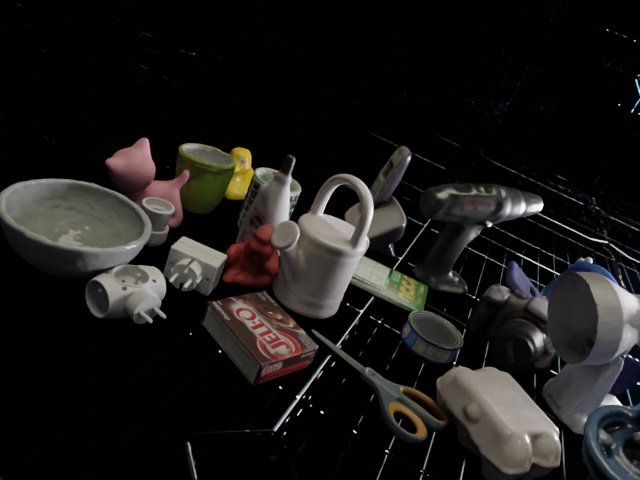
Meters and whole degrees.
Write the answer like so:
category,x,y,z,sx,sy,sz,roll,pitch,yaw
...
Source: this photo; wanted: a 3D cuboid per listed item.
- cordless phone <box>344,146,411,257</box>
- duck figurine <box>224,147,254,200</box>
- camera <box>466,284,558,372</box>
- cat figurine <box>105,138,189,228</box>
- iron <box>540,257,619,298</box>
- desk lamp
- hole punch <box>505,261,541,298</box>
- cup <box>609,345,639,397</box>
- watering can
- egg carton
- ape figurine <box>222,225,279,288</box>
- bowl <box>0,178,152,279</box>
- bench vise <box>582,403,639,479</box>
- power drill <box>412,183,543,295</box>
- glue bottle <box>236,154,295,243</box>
category,x,y,z,sx,sy,sz,roll,pitch,yaw
cordless phone,0.122,-0.077,1.057,0.094,0.185,0.147,15,25,-18
duck figurine,-0.149,-0.128,1.044,0.077,0.086,0.105,29,25,14
camera,0.301,0.134,0.881,0.142,0.101,0.137,34,26,23
cat figurine,-0.251,-0.087,0.827,0.128,0.118,0.067,7,28,-32
iron,0.492,0.103,1.069,0.119,0.141,0.258,20,24,-6
desk lamp,0.390,0.155,0.779,0.203,0.213,0.118,17,25,-14
hole punch,0.356,0.100,1.014,0.101,0.091,0.109,28,24,10
cup,0.440,0.199,0.879,0.118,0.095,0.091,6,29,-33
watering can,0.009,0.004,0.776,0.100,0.194,0.173,30,25,15
egg carton,0.204,0.212,0.672,0.107,0.069,0.150,8,28,-31
ape figurine,-0.085,0.020,0.786,0.077,0.092,0.076,33,26,21
bowl,-0.289,-0.004,0.674,0.167,0.075,0.167,19,24,-9
bench vise,0.362,0.205,0.641,0.121,0.220,0.208,27,24,9
power drill,0.261,-0.010,1.013,0.230,0.208,0.075,11,26,-26
glue bottle,-0.071,-0.047,0.836,0.037,0.173,0.078,-3,35,-45
